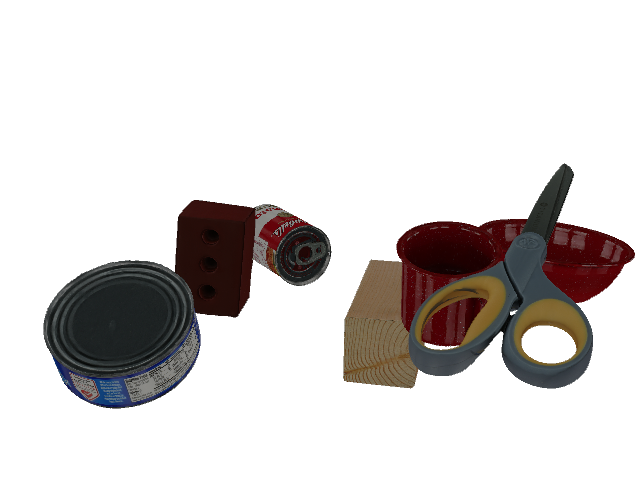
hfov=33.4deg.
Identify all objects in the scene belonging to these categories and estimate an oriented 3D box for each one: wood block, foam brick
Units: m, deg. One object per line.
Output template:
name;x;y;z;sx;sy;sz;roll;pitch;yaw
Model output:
wood block;0.092;0.103;1.386;0.091;0.090;0.206;5;20;10
foam brick;-0.082;0.013;0.830;0.053;0.078;0.051;6;14;6

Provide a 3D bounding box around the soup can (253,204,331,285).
soup can;-0.041;0.003;1.192;0.068;0.068;0.102;0;16;-30

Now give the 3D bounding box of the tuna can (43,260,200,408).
tuna can;-0.113;0.053;0.613;0.086;0.086;0.034;0;-44;7

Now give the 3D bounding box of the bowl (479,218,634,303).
bowl;0.240;0.025;1.111;0.162;0.055;0.162;5;17;-2

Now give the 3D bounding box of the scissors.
scissors;0.123;0.016;0.562;0.096;0.016;0.201;22;42;33

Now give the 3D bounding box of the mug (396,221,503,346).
mug;0.120;0.046;0.950;0.093;0.081;0.117;-18;35;-25
